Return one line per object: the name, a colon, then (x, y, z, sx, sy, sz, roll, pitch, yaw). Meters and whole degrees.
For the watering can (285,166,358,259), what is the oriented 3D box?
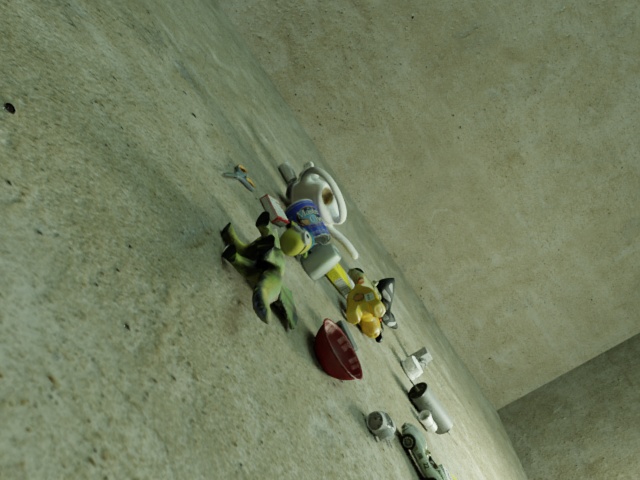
watering can: (0.005, -0.088, 1.749, 0.224, 0.342, 0.106, 4, 31, 44)

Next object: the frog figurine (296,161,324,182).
frog figurine: (-0.038, -0.218, 1.969, 0.138, 0.158, 0.124, 10, 18, 38)

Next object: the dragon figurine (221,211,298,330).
dragon figurine: (-0.095, 0.087, 1.069, 0.122, 0.238, 0.420, -26, 38, 7)
